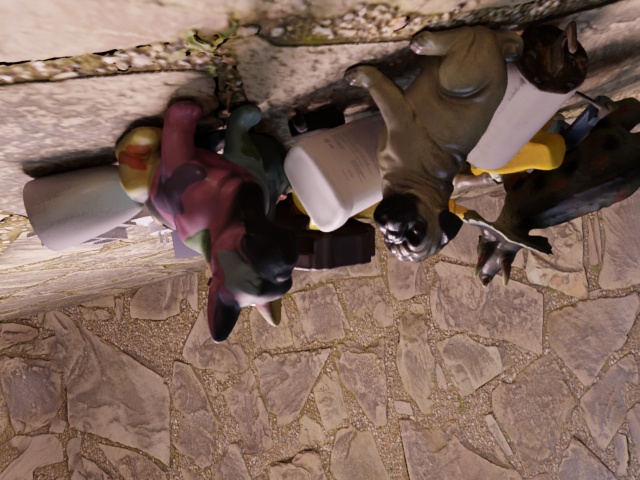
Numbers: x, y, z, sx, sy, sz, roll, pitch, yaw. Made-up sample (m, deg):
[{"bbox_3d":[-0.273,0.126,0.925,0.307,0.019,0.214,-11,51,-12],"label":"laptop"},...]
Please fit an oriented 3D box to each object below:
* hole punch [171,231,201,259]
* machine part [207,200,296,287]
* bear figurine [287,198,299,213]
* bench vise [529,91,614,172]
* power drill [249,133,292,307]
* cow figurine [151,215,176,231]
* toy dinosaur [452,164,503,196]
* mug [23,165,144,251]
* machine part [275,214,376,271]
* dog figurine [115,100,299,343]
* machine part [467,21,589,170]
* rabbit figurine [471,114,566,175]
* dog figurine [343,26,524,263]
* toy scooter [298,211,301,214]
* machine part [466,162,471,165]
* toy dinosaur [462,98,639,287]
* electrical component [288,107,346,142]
[{"bbox_3d":[-0.214,-0.024,0.959,0.142,0.092,0.116,-10,172,-16],"label":"hole punch"},{"bbox_3d":[-0.119,0.014,0.984,0.087,0.201,0.201,25,174,-2],"label":"machine part"},{"bbox_3d":[0.002,-0.050,1.151,0.196,0.131,0.120,-10,-146,-4],"label":"bear figurine"},{"bbox_3d":[0.414,-0.155,0.882,0.129,0.223,0.240,26,154,8],"label":"bench vise"},{"bbox_3d":[-0.070,-0.021,0.676,0.086,0.207,0.232,11,169,4],"label":"power drill"},{"bbox_3d":[-0.160,-0.051,0.774,0.127,0.085,0.195,-23,175,28],"label":"cow figurine"},{"bbox_3d":[0.237,-0.127,0.981,0.471,0.105,0.198,-5,173,-22],"label":"toy dinosaur"},{"bbox_3d":[-0.253,-0.044,0.598,0.107,0.080,0.110,-17,-159,-4],"label":"mug"},{"bbox_3d":[-0.002,-0.003,0.837,0.179,0.056,0.179,2,-167,-1],"label":"machine part"},{"bbox_3d":[-0.106,-0.013,0.518,0.192,0.219,0.108,-18,171,39],"label":"dog figurine"},{"bbox_3d":[0.210,-0.145,0.582,0.079,0.079,0.243,-14,163,-9],"label":"machine part"},{"bbox_3d":[0.270,-0.150,0.752,0.162,0.122,0.173,-29,-174,46],"label":"rabbit figurine"},{"bbox_3d":[0.124,-0.086,0.511,0.172,0.190,0.121,-19,175,35],"label":"dog figurine"},{"bbox_3d":[0.007,-0.047,0.995,0.135,0.075,0.184,-32,-168,-3],"label":"toy scooter"},{"bbox_3d":[0.273,-0.167,0.857,0.139,0.084,0.039,-26,150,-15],"label":"machine part"},{"bbox_3d":[0.353,-0.078,0.729,0.405,0.131,0.192,-35,-161,33],"label":"toy dinosaur"},{"bbox_3d":[-0.002,-0.133,0.622,0.063,0.021,0.094,-15,176,9],"label":"electrical component"}]
